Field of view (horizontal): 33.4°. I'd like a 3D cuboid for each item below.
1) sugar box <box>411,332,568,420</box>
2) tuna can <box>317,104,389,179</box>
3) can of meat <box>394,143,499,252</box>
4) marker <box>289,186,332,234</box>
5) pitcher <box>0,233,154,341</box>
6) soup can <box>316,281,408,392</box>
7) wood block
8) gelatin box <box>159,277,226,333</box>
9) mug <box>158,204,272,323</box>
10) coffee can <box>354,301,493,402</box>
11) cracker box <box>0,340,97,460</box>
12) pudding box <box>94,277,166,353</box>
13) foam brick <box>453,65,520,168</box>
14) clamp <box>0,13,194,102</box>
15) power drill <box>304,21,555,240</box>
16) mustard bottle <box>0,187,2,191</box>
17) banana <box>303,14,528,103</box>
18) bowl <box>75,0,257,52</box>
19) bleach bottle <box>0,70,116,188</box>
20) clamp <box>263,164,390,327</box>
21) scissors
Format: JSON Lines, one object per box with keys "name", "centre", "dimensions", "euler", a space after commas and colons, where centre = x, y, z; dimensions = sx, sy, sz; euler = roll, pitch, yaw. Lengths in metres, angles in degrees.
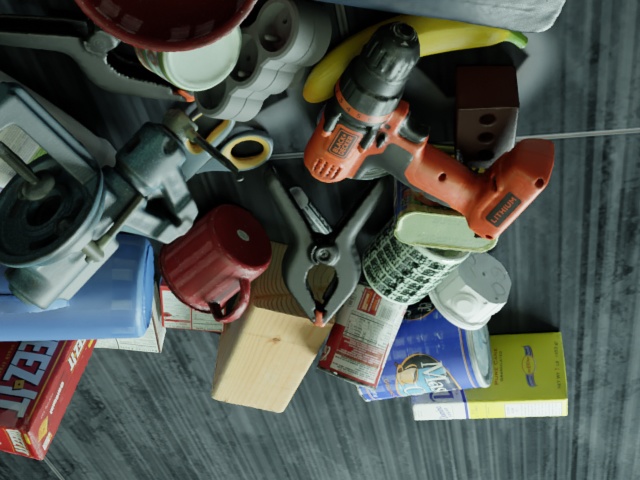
{"name": "sugar box", "centre": [0.194, 0.158, 1.240], "dimensions": [0.176, 0.093, 0.048], "euler": [-3, 142, 8]}
{"name": "tuna can", "centre": [0.039, -0.094, 0.971], "dimensions": [0.086, 0.033, 0.086], "euler": [3, 143, 2]}
{"name": "can of meat", "centre": [0.118, -0.039, 0.995], "dimensions": [0.102, 0.084, 0.057], "euler": [5, 143, -2]}
{"name": "marker", "centre": [0.000, -0.012, 1.095], "dimensions": [0.020, 0.020, 0.121], "euler": [-15, 139, 23]}
{"name": "pitcher", "centre": [-0.299, 0.047, 1.101], "dimensions": [0.242, 0.149, 0.145], "euler": [2, 143, -3]}
{"name": "soup can", "centre": [0.046, 0.100, 1.126], "dimensions": [0.068, 0.102, 0.068], "euler": [21, 176, 1]}
{"name": "wood block", "centre": [-0.052, 0.102, 1.191], "dimensions": [0.090, 0.090, 0.206], "euler": [14, 142, -11]}
{"name": "gelatin box", "centre": [-0.142, 0.067, 1.203], "dimensions": [0.073, 0.030, 0.089], "euler": [4, 143, -3]}
{"name": "mug", "centre": [-0.100, 0.026, 1.080], "dimensions": [0.093, 0.117, 0.082], "euler": [13, 141, -43]}
{"name": "coffee can", "centre": [0.112, 0.121, 1.190], "dimensions": [0.140, 0.103, 0.102], "euler": [-10, 141, 18]}
{"name": "cracker box", "centre": [-0.375, 0.131, 1.166], "dimensions": [0.214, 0.164, 0.072], "euler": [11, 144, 10]}
{"name": "pudding box", "centre": [-0.228, 0.085, 1.226], "dimensions": [0.090, 0.039, 0.113], "euler": [4, 145, 2]}
{"name": "foam brick", "centre": [0.144, -0.107, 0.930], "dimensions": [0.053, 0.051, 0.078], "euler": [0, 143, 5]}
{"name": "clamp", "centre": [-0.192, -0.171, 0.883], "dimensions": [0.165, 0.036, 0.209], "euler": [-28, 136, 27]}
{"name": "power drill", "centre": [0.094, -0.085, 0.881], "dimensions": [0.187, 0.057, 0.185], "euler": [25, 145, -7]}
{"name": "mustard bottle", "centre": [-0.320, -0.052, 1.039], "dimensions": [0.191, 0.058, 0.096], "euler": [27, 131, -28]}
{"name": "banana", "centre": [0.069, -0.156, 0.884], "dimensions": [0.198, 0.037, 0.069], "euler": [-11, 140, 18]}
{"name": "bowl", "centre": [-0.110, -0.221, 0.773], "dimensions": [0.162, 0.055, 0.162], "euler": [5, 118, 9]}
{"name": "bleach bottle", "centre": [-0.275, -0.084, 0.971], "dimensions": [0.250, 0.068, 0.102], "euler": [34, 101, -35]}
{"name": "clamp", "centre": [-0.007, 0.001, 1.046], "dimensions": [0.120, 0.039, 0.171], "euler": [12, 109, -1]}
{"name": "scissors", "centre": [-0.114, -0.064, 1.039], "dimensions": [0.096, 0.016, 0.202], "euler": [17, 141, -17]}
